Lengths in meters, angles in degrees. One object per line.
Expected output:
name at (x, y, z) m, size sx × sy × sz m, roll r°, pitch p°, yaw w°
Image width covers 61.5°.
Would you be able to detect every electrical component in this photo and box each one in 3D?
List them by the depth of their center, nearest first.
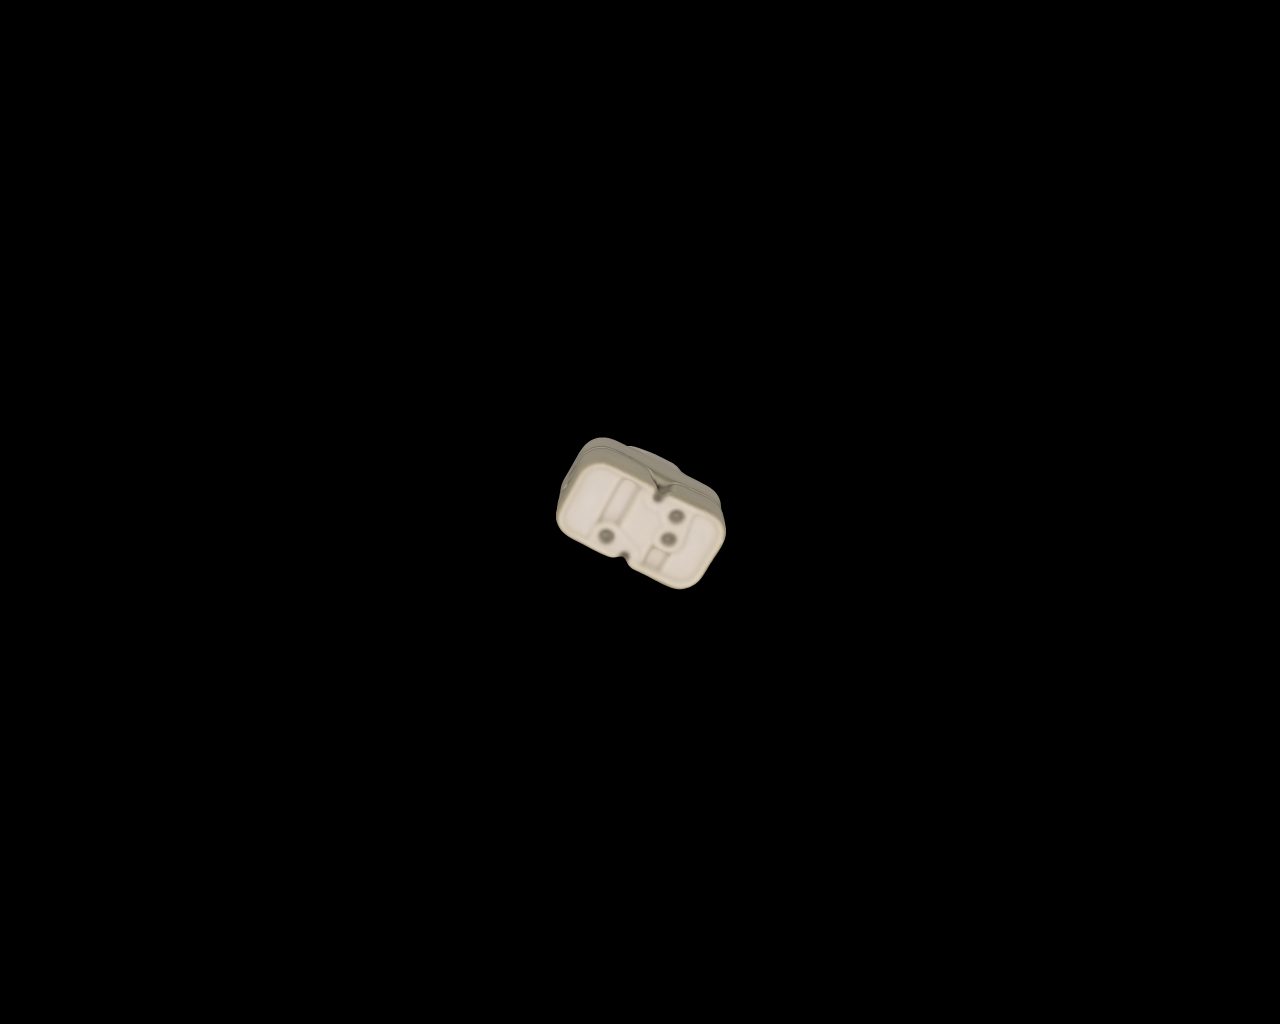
electrical component at (0.001, -0.003, 0.650) m, size 0.095 × 0.053 × 0.059 m, roll 26°, pitch 21°, yaw -11°
